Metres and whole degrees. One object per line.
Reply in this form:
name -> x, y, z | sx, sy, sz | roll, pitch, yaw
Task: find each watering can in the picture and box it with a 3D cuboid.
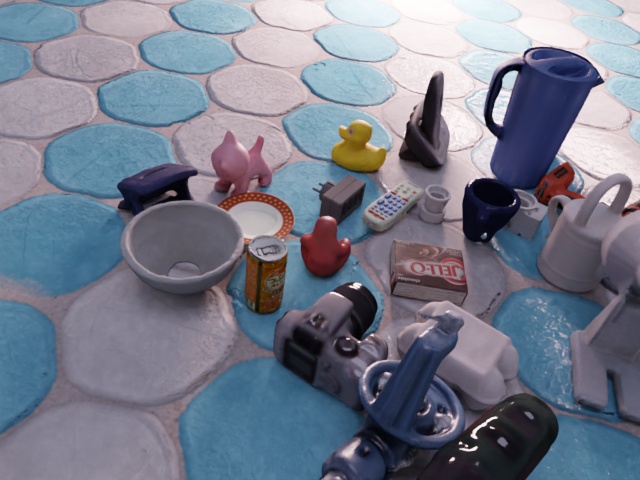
watering can -> 0.421, -0.015, 0.874 | 0.172, 0.194, 0.101 | 35, 48, 26

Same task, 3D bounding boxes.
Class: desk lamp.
desk lamp -> 0.420, 0.091, 0.744 | 0.118, 0.213, 0.203 | 15, 42, 7

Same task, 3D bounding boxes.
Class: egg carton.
egg carton -> 0.179, 0.147, 0.745 | 0.150, 0.069, 0.107 | 30, 46, 21

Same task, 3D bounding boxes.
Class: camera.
camera -> 0.032, 0.115, 0.730 | 0.143, 0.101, 0.137 | 29, 46, 20

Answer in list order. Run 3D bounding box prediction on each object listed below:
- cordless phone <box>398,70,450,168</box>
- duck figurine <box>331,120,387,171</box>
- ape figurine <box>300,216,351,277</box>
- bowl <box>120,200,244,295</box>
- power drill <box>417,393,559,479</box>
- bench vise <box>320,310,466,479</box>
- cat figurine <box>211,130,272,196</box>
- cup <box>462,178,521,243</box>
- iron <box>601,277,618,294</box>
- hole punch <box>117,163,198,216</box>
cordless phone -> 0.220, -0.247, 1.097 | 0.094, 0.185, 0.147 | 15, 42, 6
duck figurine -> 0.077, -0.182, 1.074 | 0.104, 0.086, 0.077 | 15, 42, 7
ape figurine -> 0.008, 0.003, 0.854 | 0.077, 0.092, 0.076 | 19, 43, 10
bowl -> -0.191, 0.022, 0.810 | 0.167, 0.075, 0.167 | 5, 42, -5
power drill -> 0.126, 0.245, 0.526 | 0.230, 0.208, 0.075 | -30, 55, -35
bench vise -> 0.086, 0.182, 0.578 | 0.121, 0.220, 0.208 | 21, 43, 13
cat figurine -> -0.135, -0.132, 0.957 | 0.067, 0.118, 0.128 | 30, 46, 22
cup -> 0.268, -0.034, 0.941 | 0.091, 0.095, 0.118 | 23, 44, 14
iron -> 0.587, 0.051, 0.871 | 0.258, 0.141, 0.119 | 14, 42, 5
hole punch -> -0.257, -0.084, 0.902 | 0.100, 0.091, 0.109 | 37, 49, 27
